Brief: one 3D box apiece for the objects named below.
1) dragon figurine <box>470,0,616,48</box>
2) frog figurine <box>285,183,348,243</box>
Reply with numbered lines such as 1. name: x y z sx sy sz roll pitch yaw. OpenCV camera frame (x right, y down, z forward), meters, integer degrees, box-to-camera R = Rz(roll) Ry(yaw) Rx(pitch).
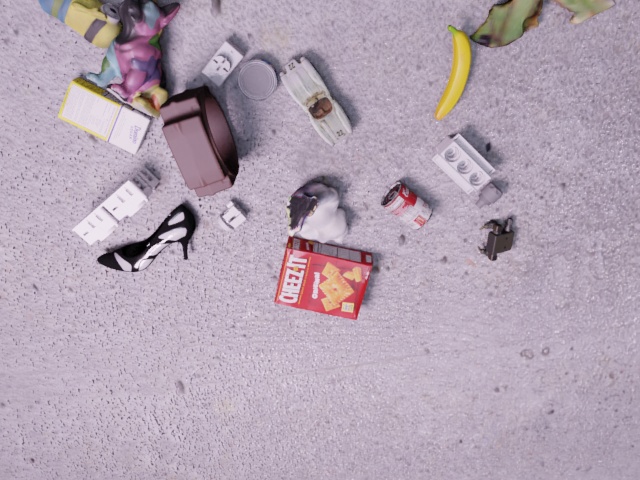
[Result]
1. dragon figurine: 0.350 -0.487 0.986 0.410 0.125 0.237 5 124 8
2. frog figurine: 0.004 -0.060 1.196 0.159 0.124 0.136 11 112 -45
